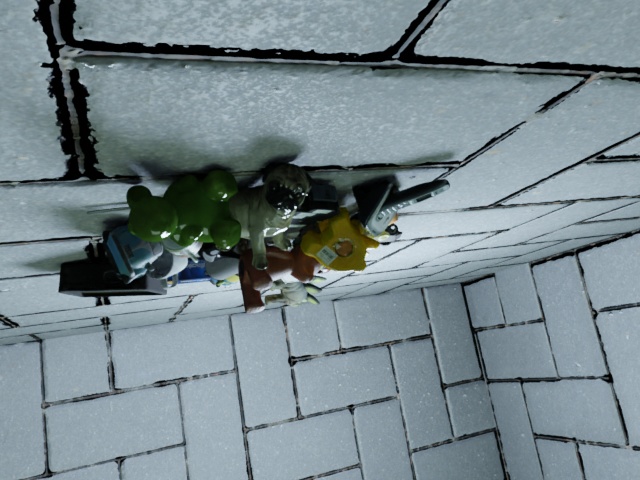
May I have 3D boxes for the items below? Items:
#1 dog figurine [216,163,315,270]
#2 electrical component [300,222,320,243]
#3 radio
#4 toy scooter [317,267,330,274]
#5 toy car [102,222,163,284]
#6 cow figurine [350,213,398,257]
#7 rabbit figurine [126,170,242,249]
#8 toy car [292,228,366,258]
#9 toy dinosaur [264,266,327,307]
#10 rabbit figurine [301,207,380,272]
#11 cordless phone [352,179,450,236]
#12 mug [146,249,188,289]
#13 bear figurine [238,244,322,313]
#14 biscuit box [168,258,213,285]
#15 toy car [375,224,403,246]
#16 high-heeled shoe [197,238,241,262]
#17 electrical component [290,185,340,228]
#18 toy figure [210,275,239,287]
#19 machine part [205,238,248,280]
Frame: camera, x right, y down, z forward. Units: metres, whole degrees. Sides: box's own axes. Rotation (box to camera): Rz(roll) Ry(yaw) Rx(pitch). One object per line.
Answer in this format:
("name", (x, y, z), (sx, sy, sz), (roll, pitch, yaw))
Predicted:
("dog figurine", (-0.106, -0.071, 0.906), (0.172, 0.121, 0.190), (25, 129, 7))
("electrical component", (-0.003, -0.005, 1.249), (0.078, 0.102, 0.045), (11, 166, 14))
("radio", (-0.498, 0.097, 1.298), (0.230, 0.073, 0.131), (-3, 169, 4))
("toy scooter", (0.040, 0.053, 1.597), (0.135, 0.075, 0.184), (2, 161, -26))
("toy car", (-0.361, 0.020, 1.053), (0.103, 0.109, 0.162), (-24, -176, -23))
("cow figurine", (0.110, -0.037, 1.226), (0.068, 0.098, 0.167), (6, 143, -37))
("rabbit figurine", (-0.224, -0.047, 0.812), (0.159, 0.121, 0.170), (8, -168, 27))
("toy car", (0.016, 0.011, 1.314), (0.202, 0.056, 0.073), (18, 154, -7))
("toy dinosaur", (-0.086, 0.103, 1.556), (0.199, 0.105, 0.470), (3, 152, 9))
("rabbit figurine", (0.049, -0.011, 1.133), (0.162, 0.122, 0.173), (31, -165, -21))
("cordless phone", (0.168, -0.079, 1.065), (0.184, 0.088, 0.146), (-17, 167, 14))
("mug", (-0.346, 0.055, 1.236), (0.081, 0.109, 0.107), (-17, 180, 14))
("bear figurine", (-0.072, 0.070, 1.150), (0.196, 0.132, 0.120), (0, 137, -25))
("biscuit box", (-0.389, 0.086, 1.439), (0.202, 0.059, 0.063), (-4, 167, -29))
("toy car", (0.110, -0.015, 1.389), (0.202, 0.053, 0.089), (-5, 158, -6))
("high-heeled shoe", (-0.230, -0.018, 1.124), (0.145, 0.086, 0.248), (18, 154, 11))
("electrical component", (-0.031, -0.066, 1.014), (0.115, 0.058, 0.134), (-2, 166, -44))
("toy figure", (-0.245, 0.083, 1.494), (0.180, 0.082, 0.089), (-14, 172, 33))
("machine part", (-0.218, 0.047, 1.352), (0.079, 0.079, 0.243), (0, 166, -40))
